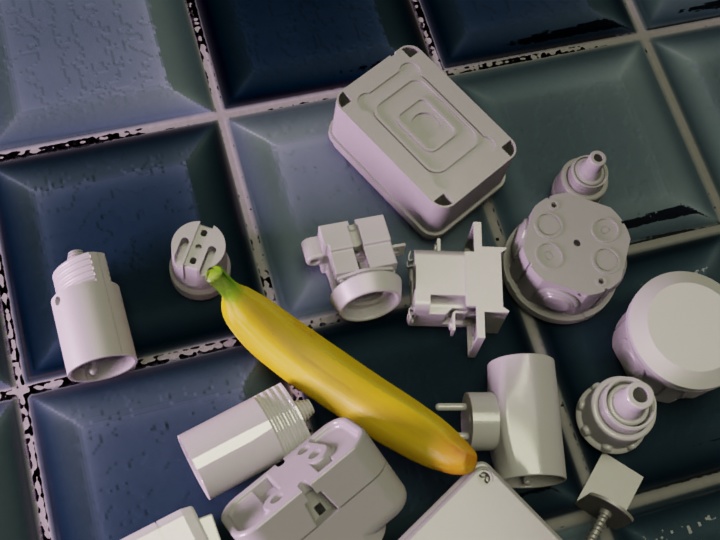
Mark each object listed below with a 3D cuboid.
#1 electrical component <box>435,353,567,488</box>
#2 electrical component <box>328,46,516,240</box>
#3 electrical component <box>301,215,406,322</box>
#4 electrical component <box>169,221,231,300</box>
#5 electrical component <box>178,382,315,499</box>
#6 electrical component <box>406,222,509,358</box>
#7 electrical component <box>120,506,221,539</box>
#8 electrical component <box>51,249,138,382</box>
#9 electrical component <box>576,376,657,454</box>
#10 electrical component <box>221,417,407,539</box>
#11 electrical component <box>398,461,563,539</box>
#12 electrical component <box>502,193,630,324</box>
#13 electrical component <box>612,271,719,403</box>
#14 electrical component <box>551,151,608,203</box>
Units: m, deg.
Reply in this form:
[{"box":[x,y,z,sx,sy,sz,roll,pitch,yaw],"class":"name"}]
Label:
[{"box":[0.087,0.095,0.677,0.079,0.044,0.077,1,68,-7],"class":"electrical component"},{"box":[0.041,-0.086,0.740,0.078,0.057,0.113,-39,77,-19],"class":"electrical component"},{"box":[0.000,0.000,0.707,0.066,0.048,0.055,-11,62,-11],"class":"electrical component"},{"box":[-0.104,-0.007,0.696,0.040,0.046,0.040,2,67,-6],"class":"electrical component"},{"box":[-0.065,0.101,0.657,0.081,0.043,0.043,-26,73,-16],"class":"electrical component"},{"box":[0.063,0.013,0.710,0.064,0.042,0.081,1,67,-2],"class":"electrical component"},{"box":[-0.095,0.189,0.607,0.061,0.061,0.096,-25,73,-16],"class":"electrical component"},{"box":[-0.171,0.025,0.677,0.043,0.043,0.081,-14,70,-12],"class":"electrical component"},{"box":[0.167,0.087,0.680,0.048,0.062,0.048,2,67,-6],"class":"electrical component"},{"box":[-0.024,0.140,0.627,0.095,0.054,0.059,-38,107,-13],"class":"electrical component"},{"box":[0.069,0.189,0.629,0.109,0.056,0.108,-41,77,-20],"class":"electrical component"},{"box":[0.139,-0.008,0.722,0.080,0.051,0.080,2,67,-6],"class":"electrical component"},{"box":[0.210,0.045,0.708,0.080,0.051,0.080,2,67,-6],"class":"electrical component"},{"box":[0.155,-0.063,0.741,0.035,0.061,0.035,2,67,-6],"class":"electrical component"}]
